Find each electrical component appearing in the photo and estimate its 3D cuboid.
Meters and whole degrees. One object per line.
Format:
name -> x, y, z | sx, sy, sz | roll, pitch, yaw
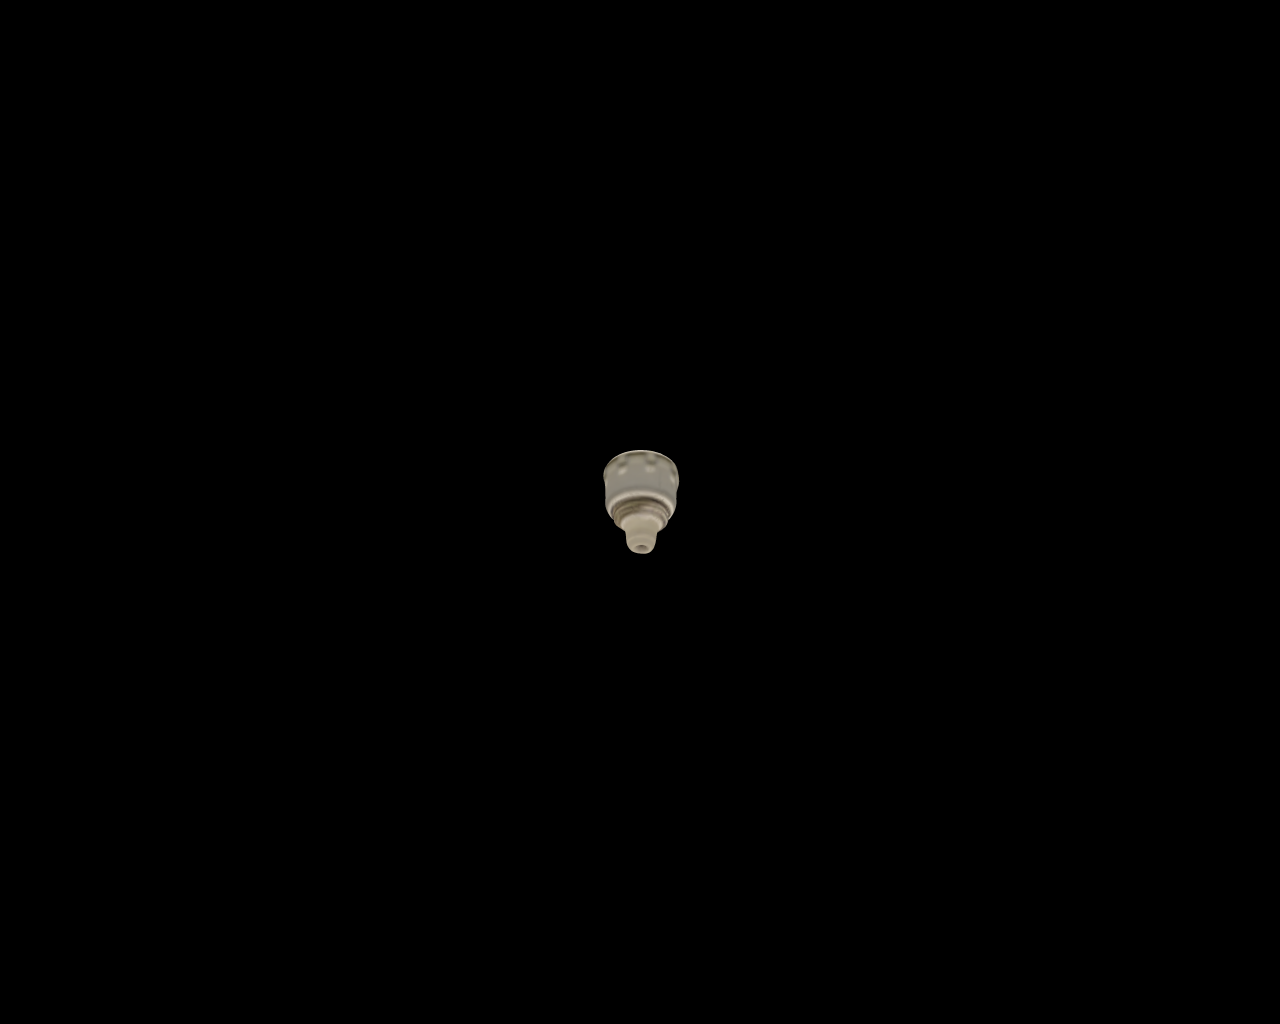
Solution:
electrical component -> 0.001, -0.003, 0.650 | 0.048, 0.062, 0.048 | 0, -34, 0
